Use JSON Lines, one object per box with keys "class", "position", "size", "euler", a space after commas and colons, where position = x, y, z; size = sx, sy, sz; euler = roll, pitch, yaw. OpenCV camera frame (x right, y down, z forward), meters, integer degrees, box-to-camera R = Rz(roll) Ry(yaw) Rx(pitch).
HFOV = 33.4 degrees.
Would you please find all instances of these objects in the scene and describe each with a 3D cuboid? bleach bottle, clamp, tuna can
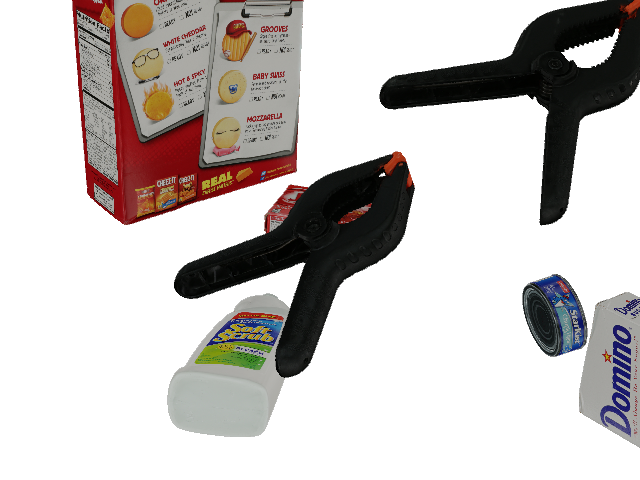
{"class": "bleach bottle", "position": [-0.082, 0.115, 1.123], "size": [0.102, 0.068, 0.250], "euler": [7, 20, 4]}
{"class": "clamp", "position": [0.002, 0.011, 0.676], "size": [0.120, 0.171, 0.039], "euler": [46, -13, 36]}
{"class": "clamp", "position": [0.171, -0.107, 0.772], "size": [0.209, 0.165, 0.036], "euler": [-32, -29, -18]}
{"class": "tuna can", "position": [0.253, 0.082, 1.157], "size": [0.033, 0.086, 0.086], "euler": [-17, 3, -11]}

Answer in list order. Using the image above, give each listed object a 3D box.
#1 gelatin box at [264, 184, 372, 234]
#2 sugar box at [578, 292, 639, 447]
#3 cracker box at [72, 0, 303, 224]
{"class": "gelatin box", "position": [0.002, -0.020, 0.955], "size": [0.089, 0.030, 0.073], "euler": [9, 25, 13]}
{"class": "sugar box", "position": [0.259, 0.112, 0.719], "size": [0.048, 0.093, 0.176], "euler": [-16, 29, -38]}
{"class": "cracker box", "position": [-0.096, -0.137, 0.789], "size": [0.163, 0.214, 0.072], "euler": [-20, 36, -35]}
